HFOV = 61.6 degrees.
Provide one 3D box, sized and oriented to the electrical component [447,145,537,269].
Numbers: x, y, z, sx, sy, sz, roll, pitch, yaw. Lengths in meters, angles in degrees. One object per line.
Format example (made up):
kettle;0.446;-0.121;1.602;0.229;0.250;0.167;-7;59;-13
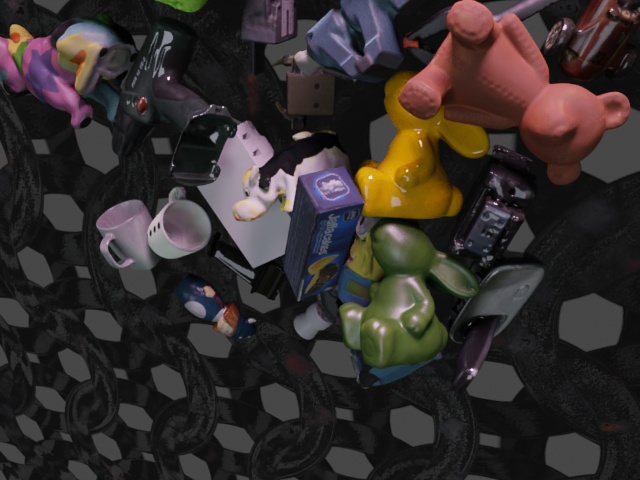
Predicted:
electrical component;0.202;-0.036;0.630;0.058;0.134;0.114;24;121;8

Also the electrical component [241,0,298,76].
electrical component;-0.061;-0.259;0.651;0.048;0.075;0.119;12;117;16

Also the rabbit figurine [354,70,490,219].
rabbit figurine;0.118;-0.113;0.639;0.163;0.122;0.173;3;99;18

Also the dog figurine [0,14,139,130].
dog figurine;-0.383;-0.265;0.764;0.219;0.108;0.191;35;125;5

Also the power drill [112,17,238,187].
power drill;-0.204;-0.161;0.727;0.207;0.086;0.232;52;124;36

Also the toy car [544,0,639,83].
toy car;0.302;-0.245;0.511;0.089;0.053;0.202;20;125;-9

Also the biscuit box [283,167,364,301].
biscuit box;-0.001;-0.002;0.682;0.202;0.059;0.063;105;145;-54

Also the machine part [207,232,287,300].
machine part;-0.118;0.040;0.862;0.139;0.039;0.084;34;130;0

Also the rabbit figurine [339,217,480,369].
rabbit figurine;0.109;0.057;0.653;0.159;0.121;0.170;0;96;-10

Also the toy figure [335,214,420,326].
toy figure;0.076;0.038;0.740;0.089;0.082;0.180;9;105;-22

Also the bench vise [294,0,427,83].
bench vise;0.033;-0.297;0.574;0.223;0.129;0.240;-37;79;43

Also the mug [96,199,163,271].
mug;-0.309;0.005;0.884;0.081;0.109;0.107;-8;127;20

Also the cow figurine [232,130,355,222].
cow figurine;-0.042;-0.084;0.698;0.068;0.167;0.098;7;116;69

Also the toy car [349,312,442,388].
toy car;0.121;0.152;0.782;0.103;0.109;0.161;18;126;-35

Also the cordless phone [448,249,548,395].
cordless phone;0.209;0.097;0.670;0.089;0.184;0.146;31;125;10

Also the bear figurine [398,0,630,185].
bear figurine;0.196;-0.136;0.533;0.196;0.132;0.120;40;122;8

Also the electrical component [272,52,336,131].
electrical component;-0.020;-0.194;0.691;0.078;0.045;0.102;-8;120;-5

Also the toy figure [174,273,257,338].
toy figure;-0.178;0.121;0.921;0.154;0.058;0.064;40;163;-4
